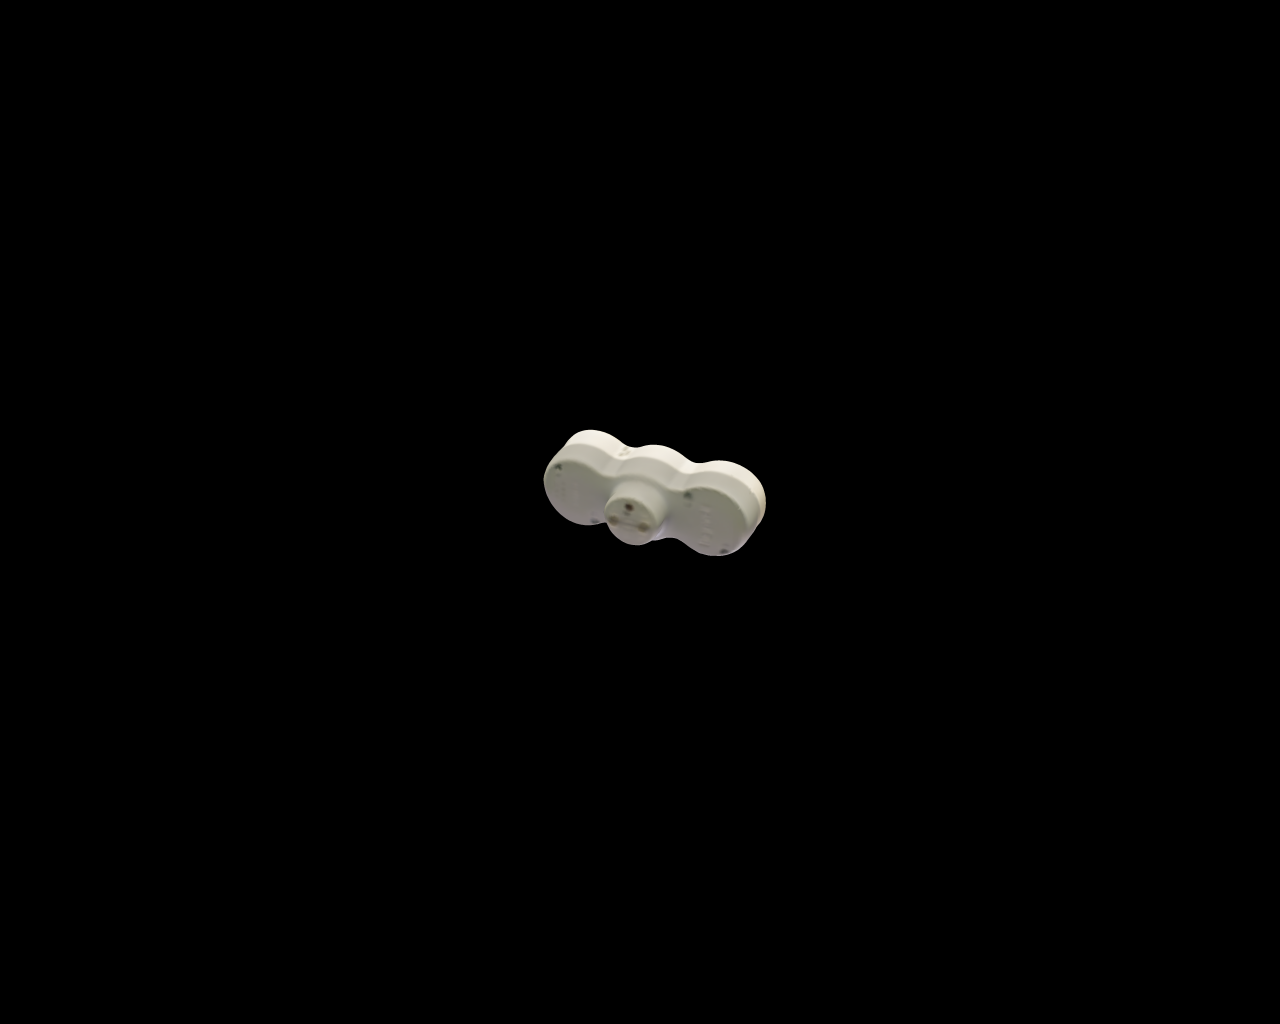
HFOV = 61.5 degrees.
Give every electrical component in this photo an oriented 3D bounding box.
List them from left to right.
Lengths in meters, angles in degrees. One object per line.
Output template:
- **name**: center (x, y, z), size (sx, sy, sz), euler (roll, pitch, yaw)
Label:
- **electrical component**: center (0.001, -0.003, 0.650), size (0.138, 0.052, 0.074), euler (14, 36, 20)
